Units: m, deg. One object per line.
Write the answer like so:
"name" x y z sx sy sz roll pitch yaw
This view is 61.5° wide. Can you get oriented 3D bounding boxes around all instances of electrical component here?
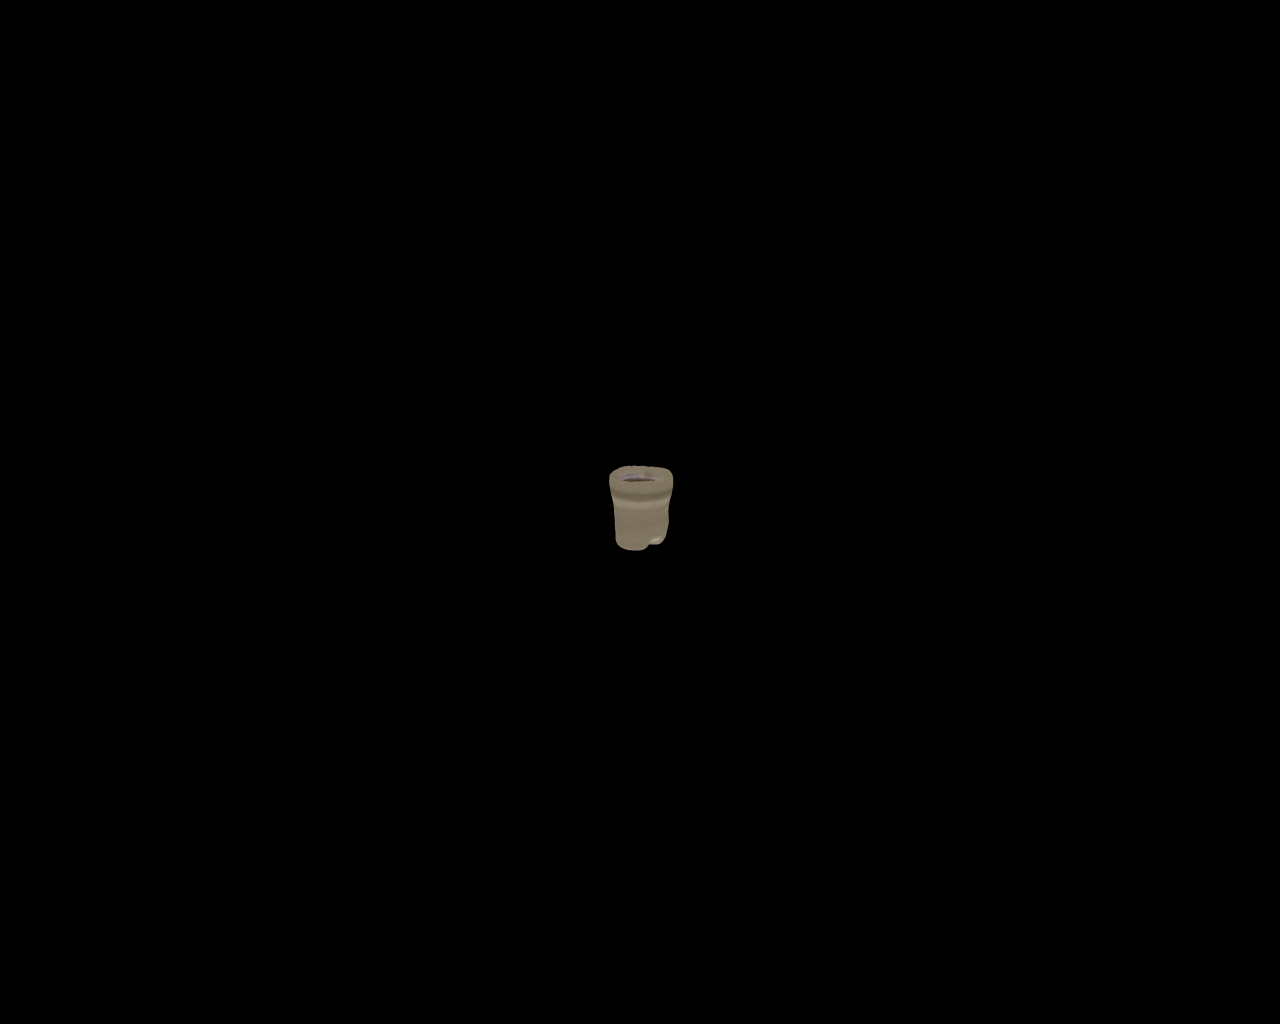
"electrical component" 0.001 -0.003 0.650 0.040 0.046 0.040 0 18 0
